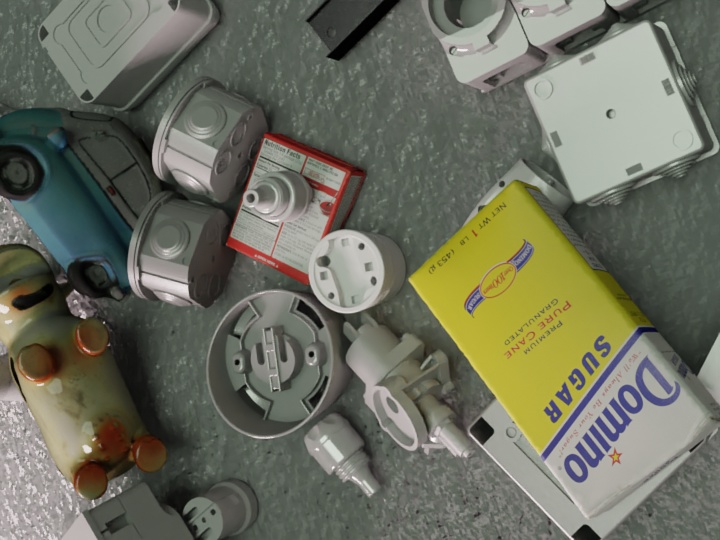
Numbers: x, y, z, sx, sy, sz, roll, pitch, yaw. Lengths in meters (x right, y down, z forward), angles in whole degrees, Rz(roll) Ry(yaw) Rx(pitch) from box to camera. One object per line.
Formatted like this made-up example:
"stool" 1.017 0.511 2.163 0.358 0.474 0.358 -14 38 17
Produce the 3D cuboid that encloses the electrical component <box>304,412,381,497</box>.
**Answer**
"electrical component" -0.009 0.131 0.747 0.035 0.035 0.061 -46 78 19

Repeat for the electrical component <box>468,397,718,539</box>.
"electrical component" 0.143 0.097 0.666 0.108 0.056 0.108 45 108 16

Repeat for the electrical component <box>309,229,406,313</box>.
"electrical component" 0.000 0.000 0.730 0.055 0.047 0.055 1 93 24

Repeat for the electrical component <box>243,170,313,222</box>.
"electrical component" -0.057 -0.048 0.712 0.035 0.061 0.035 2 96 23

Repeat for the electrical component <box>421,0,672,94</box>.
"electrical component" 0.117 -0.184 0.662 0.150 0.062 0.089 -24 83 23

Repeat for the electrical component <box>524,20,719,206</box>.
"electrical component" 0.158 -0.094 0.654 0.100 0.048 0.099 -24 85 26

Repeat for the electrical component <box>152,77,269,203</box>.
"electrical component" -0.105 -0.091 0.756 0.051 0.080 0.080 27 103 15

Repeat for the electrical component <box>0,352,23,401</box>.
"electrical component" -0.288 0.087 0.852 0.044 0.065 0.044 1 93 24

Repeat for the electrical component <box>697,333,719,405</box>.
"electrical component" 0.264 0.022 0.606 0.089 0.062 0.150 28 103 20

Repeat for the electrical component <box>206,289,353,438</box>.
"electrical component" -0.055 0.062 0.748 0.099 0.064 0.099 1 93 23

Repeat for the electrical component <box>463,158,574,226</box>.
"electrical component" 0.109 -0.017 0.683 0.079 0.043 0.077 42 108 17

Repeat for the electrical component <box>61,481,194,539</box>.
"electrical component" -0.140 0.256 0.772 0.186 0.060 0.105 56 141 12

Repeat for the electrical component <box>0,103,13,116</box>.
"electrical component" -0.316 -0.102 0.863 0.138 0.052 0.073 23 101 21

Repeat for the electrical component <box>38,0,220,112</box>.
"electrical component" -0.169 -0.180 0.792 0.113 0.057 0.078 -41 76 20

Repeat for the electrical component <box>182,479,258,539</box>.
"electrical component" -0.103 0.177 0.784 0.040 0.046 0.040 1 93 24

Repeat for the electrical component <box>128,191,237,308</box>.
"electrical component" -0.127 -0.013 0.769 0.051 0.080 0.080 15 98 17
